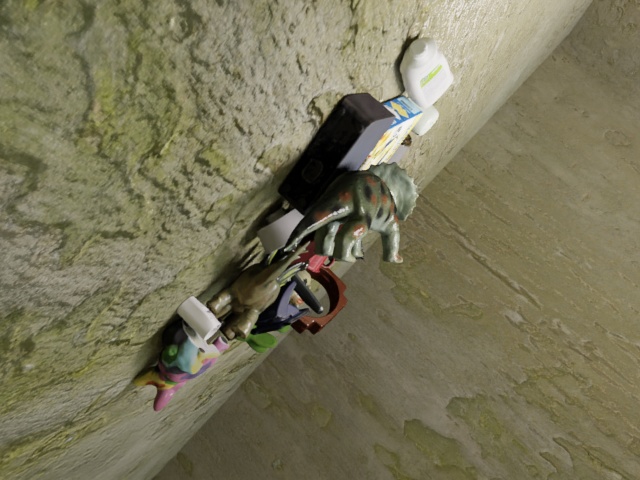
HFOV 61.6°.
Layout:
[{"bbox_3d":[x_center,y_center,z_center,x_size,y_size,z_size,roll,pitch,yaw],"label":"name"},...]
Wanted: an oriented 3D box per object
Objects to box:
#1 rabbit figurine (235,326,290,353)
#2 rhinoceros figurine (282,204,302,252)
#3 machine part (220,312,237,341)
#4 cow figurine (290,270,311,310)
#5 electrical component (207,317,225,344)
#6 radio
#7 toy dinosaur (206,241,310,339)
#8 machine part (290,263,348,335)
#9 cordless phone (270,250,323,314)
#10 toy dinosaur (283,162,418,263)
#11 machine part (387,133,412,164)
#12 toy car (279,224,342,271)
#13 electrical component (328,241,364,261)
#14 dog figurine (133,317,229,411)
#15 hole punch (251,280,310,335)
[{"bbox_3d":[-0.181,0.237,1.504,0.170,0.159,0.121,-22,168,-34],"label":"rabbit figurine"},{"bbox_3d":[-0.027,-0.058,1.134,0.190,0.073,0.112,-50,-179,6],"label":"rhinoceros figurine"},{"bbox_3d":[-0.182,0.180,1.369,0.179,0.056,0.179,-43,-176,3],"label":"machine part"},{"bbox_3d":[-0.074,0.124,1.482,0.085,0.127,0.195,-52,174,11],"label":"cow figurine"},{"bbox_3d":[-0.271,0.211,1.240,0.102,0.045,0.078,-48,143,-7],"label":"electrical component"},{"bbox_3d":[0.028,-0.151,0.967,0.229,0.073,0.131,-53,168,26],"label":"radio"},{"bbox_3d":[-0.132,0.099,1.105,0.198,0.105,0.471,-47,-173,-22],"label":"toy dinosaur"},{"bbox_3d":[-0.035,0.169,1.629,0.201,0.201,0.087,-41,173,-34],"label":"machine part"},{"bbox_3d":[-0.057,0.105,1.317,0.089,0.184,0.146,-40,169,-17],"label":"cordless phone"},{"bbox_3d":[0.068,-0.058,0.944,0.404,0.131,0.192,6,89,-65],"label":"toy dinosaur"},{"bbox_3d":[0.150,-0.195,1.309,0.079,0.079,0.243,-38,166,-44],"label":"machine part"},{"bbox_3d":[-0.003,-0.004,1.218,0.202,0.053,0.089,-36,140,8],"label":"toy car"},{"bbox_3d":[0.065,0.005,1.601,0.058,0.134,0.115,67,23,-77],"label":"electrical component"},{"bbox_3d":[-0.303,0.260,1.106,0.219,0.108,0.191,-46,172,9],"label":"dog figurine"},{"bbox_3d":[-0.104,0.157,1.244,0.142,0.092,0.116,-15,-171,40],"label":"hole punch"}]
